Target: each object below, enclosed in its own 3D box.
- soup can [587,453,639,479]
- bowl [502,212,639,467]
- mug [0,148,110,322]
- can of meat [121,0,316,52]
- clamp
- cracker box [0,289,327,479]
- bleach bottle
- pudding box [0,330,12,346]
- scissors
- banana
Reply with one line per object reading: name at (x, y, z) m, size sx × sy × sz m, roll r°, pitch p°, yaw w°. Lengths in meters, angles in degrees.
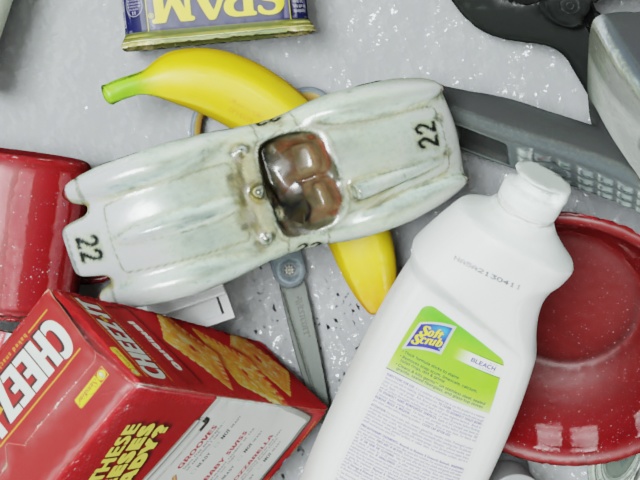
soup can at (0.221, 0.140, 0.635) m, size 0.102 × 0.068 × 0.068 m, roll 22°, pitch 97°, yaw -9°
bowl at (0.134, 0.046, 0.597) m, size 0.162 × 0.055 × 0.162 m, roll 7°, pitch 118°, yaw 14°
mug at (-0.155, -0.005, 0.566) m, size 0.117 × 0.093 × 0.081 m, roll 4°, pitch 96°, yaw -38°
can of meat at (-0.057, -0.146, 0.560) m, size 0.102 × 0.057 × 0.084 m, roll -6°, pitch 98°, yaw -5°
clamp at (0.144, -0.137, 0.558) m, size 0.210 × 0.036 × 0.165 m, roll 33°, pitch 137°, yaw -5°
cracker box at (-0.104, 0.117, 0.528) m, size 0.072 × 0.213 × 0.164 m, roll 42°, pitch 96°, yaw 24°
bleach bottle at (0.069, 0.074, 0.564) m, size 0.102 × 0.068 × 0.251 m, roll 22°, pitch 119°, yaw -3°
pudding box at (-0.183, 0.076, 0.561) m, size 0.090 × 0.114 × 0.039 m, roll 12°, pitch 68°, yaw -9°
scissors at (-0.004, 0.001, 0.612) m, size 0.096 × 0.016 × 0.201 m, roll -28°, pitch 102°, yaw 0°
banana at (-0.020, -0.042, 0.574) m, size 0.197 × 0.037 × 0.069 m, roll 39°, pitch 90°, yaw -14°
